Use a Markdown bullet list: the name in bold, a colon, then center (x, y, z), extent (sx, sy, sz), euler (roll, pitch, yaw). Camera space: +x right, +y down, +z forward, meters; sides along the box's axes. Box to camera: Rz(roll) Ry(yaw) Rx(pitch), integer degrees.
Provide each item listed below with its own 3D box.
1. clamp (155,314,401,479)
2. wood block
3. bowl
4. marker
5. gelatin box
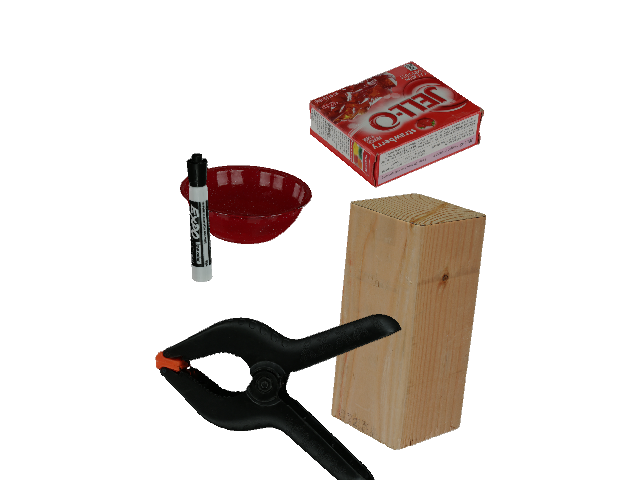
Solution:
- **clamp**: center (-0.030, 0.109, 0.744), extent (0.171, 0.120, 0.039), euler (1, -5, 13)
- **wood block**: center (0.079, 0.070, 0.968), extent (0.090, 0.206, 0.090), euler (-9, 21, -41)
- **bowl**: center (-0.093, -0.039, 1.317), extent (0.162, 0.055, 0.162), euler (4, 25, -2)
- **marker**: center (-0.111, -0.021, 0.977), extent (0.020, 0.121, 0.020), euler (0, 21, 0)
- **gelatin box**: center (0.049, -0.077, 0.691), extent (0.089, 0.030, 0.073), euler (-24, 46, -25)
